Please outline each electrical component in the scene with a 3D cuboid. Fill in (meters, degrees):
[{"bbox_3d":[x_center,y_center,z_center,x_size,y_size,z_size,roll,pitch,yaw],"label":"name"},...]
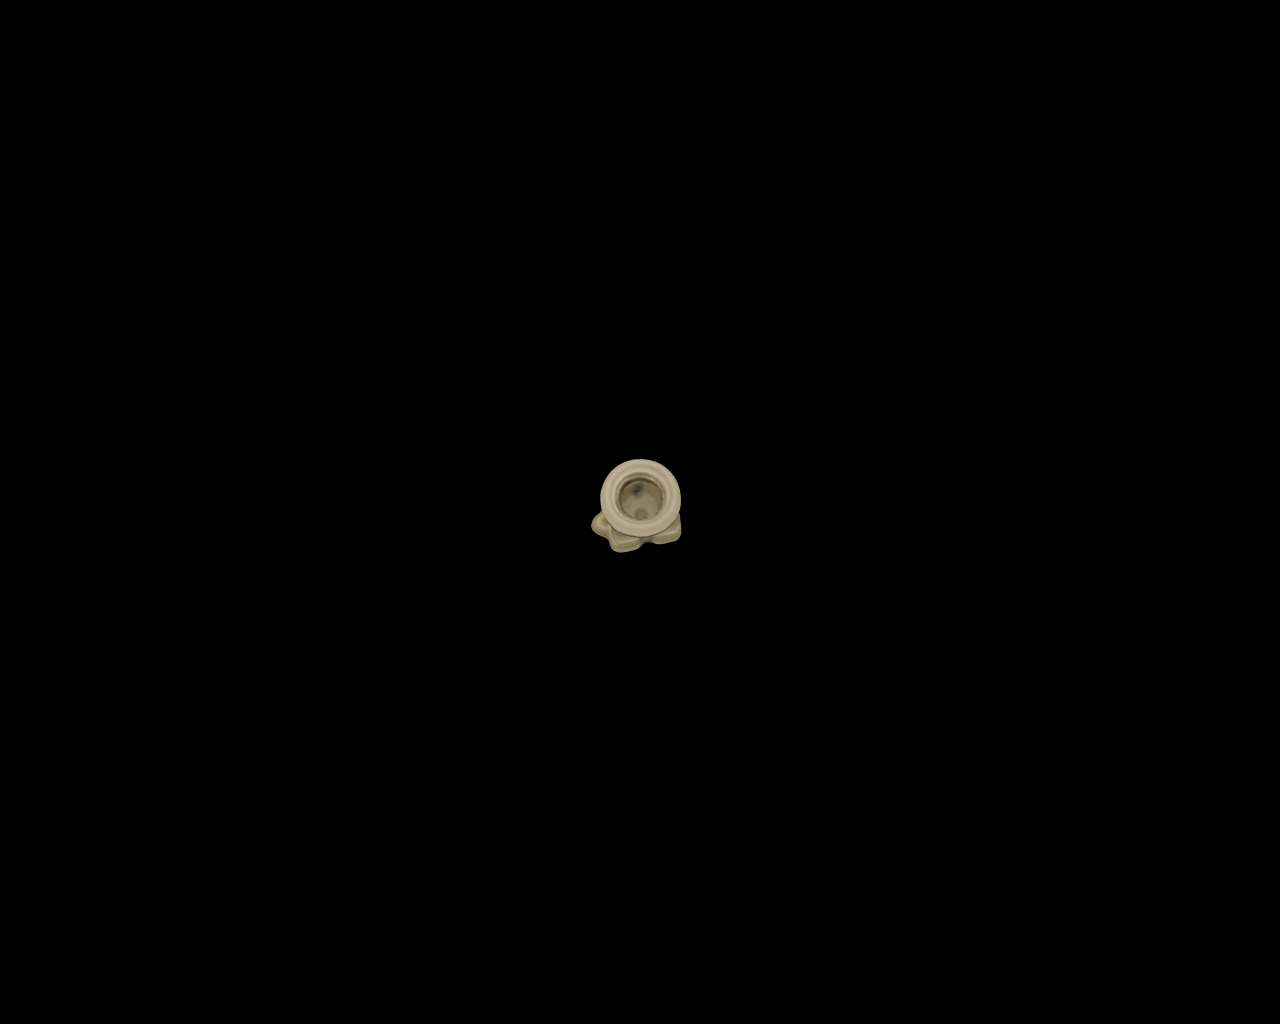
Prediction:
[{"bbox_3d":[0.001,-0.003,0.650,0.066,0.048,0.055,-13,-15,-3],"label":"electrical component"}]
